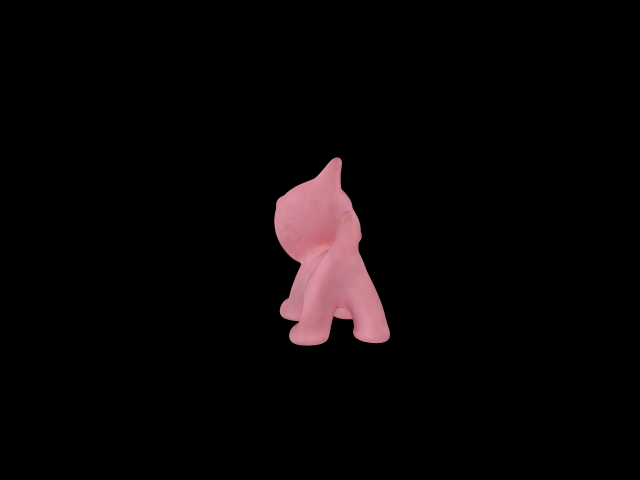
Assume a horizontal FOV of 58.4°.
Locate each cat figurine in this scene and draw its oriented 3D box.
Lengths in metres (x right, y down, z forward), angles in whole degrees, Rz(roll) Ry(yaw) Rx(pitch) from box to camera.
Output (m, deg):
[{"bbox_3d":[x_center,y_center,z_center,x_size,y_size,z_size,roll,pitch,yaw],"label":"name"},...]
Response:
[{"bbox_3d":[0.004,0.001,0.400,0.067,0.118,0.127,-2,7,-13],"label":"cat figurine"}]
